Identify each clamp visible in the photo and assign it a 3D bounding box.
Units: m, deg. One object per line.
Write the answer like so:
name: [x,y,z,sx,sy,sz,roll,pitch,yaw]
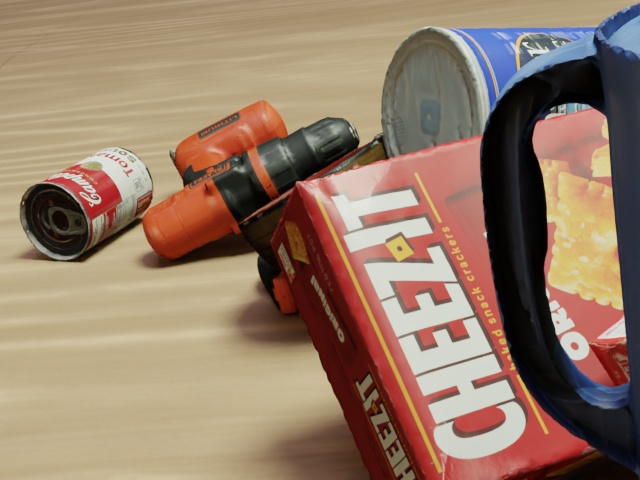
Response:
clamp: [-0.005,0.001,0.792,0.120,0.039,0.171,-8,20,34]

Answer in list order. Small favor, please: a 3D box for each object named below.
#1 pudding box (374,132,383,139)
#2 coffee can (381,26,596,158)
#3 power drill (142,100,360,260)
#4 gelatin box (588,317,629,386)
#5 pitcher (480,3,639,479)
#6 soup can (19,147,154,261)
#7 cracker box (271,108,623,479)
pudding box: [0.106,-0.055,0.736,0.113,0.039,0.090,-25,41,-33]
coffee can: [0.123,-0.077,0.645,0.140,0.103,0.103,-6,19,-27]
power drill: [-0.059,-0.065,0.895,0.184,0.057,0.187,-26,18,4]
gelatin box: [0.172,0.051,0.463,0.089,0.073,0.030,-33,3,-20]
pitcher: [0.154,0.038,0.359,0.144,0.243,0.149,-17,23,-23]
soup can: [-0.194,-0.033,0.901,0.069,0.068,0.102,3,23,25]
cracker box: [0.107,0.027,0.521,0.213,0.072,0.164,-15,66,-21]
